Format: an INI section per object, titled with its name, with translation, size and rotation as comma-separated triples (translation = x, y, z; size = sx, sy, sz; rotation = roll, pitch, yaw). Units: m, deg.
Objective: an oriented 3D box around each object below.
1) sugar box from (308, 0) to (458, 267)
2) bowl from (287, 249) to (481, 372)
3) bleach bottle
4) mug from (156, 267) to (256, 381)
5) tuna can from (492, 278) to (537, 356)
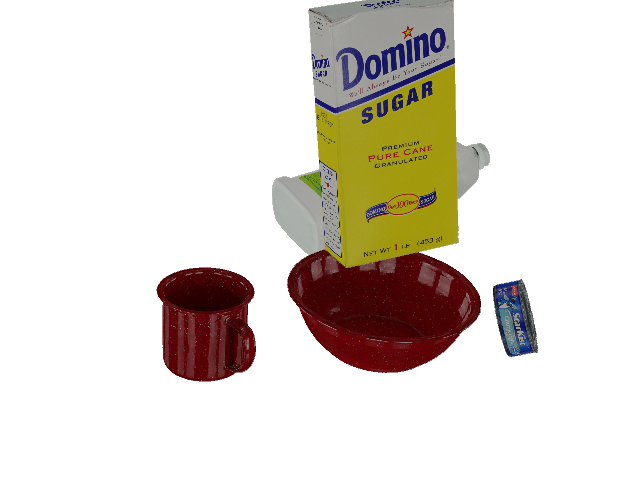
[sugar box]
translation = 0.046, -0.076, 0.738
size = 0.093, 0.176, 0.048
rotation = -13, 26, -19
[bowl]
translation = 0.051, 0.063, 0.897
size = 0.162, 0.055, 0.162
rotation = 4, 27, -2
[bleach bottle]
translation = 0.078, -0.063, 1.201
size = 0.250, 0.068, 0.103
rotation = -22, 44, -23
[mug]
translation = -0.103, 0.087, 1.028
size = 0.117, 0.081, 0.093
rotation = 25, 33, 37
[tuna can]
translation = 0.223, 0.089, 1.221
size = 0.034, 0.086, 0.086
rotation = -13, -3, 15
